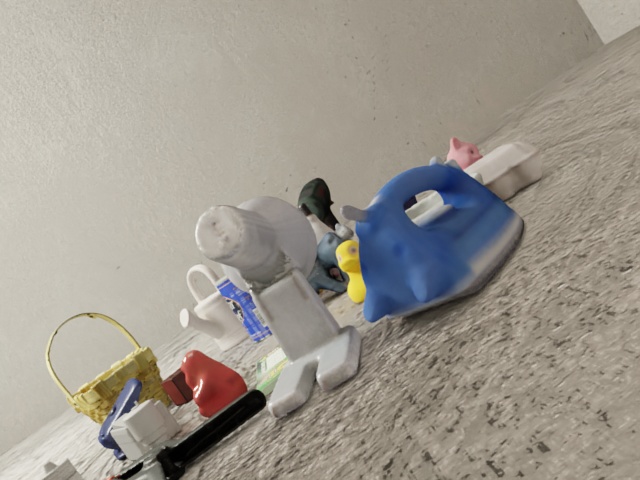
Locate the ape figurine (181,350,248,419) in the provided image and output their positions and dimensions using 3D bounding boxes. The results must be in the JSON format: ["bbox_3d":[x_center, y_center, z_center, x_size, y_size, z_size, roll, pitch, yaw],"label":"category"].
[{"bbox_3d":[-0.143,0.182,0.736,0.076,0.092,0.078,-32,4,24],"label":"ape figurine"}]

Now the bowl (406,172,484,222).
[{"bbox_3d":[0.163,-0.018,0.783,0.167,0.075,0.167,-34,3,3],"label":"bowl"}]

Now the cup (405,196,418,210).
[{"bbox_3d":[0.159,-0.056,1.195,0.118,0.095,0.091,-34,4,-7],"label":"cup"}]

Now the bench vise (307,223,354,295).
[{"bbox_3d":[-0.049,0.020,1.037,0.207,0.220,0.121,-35,4,-12],"label":"bench vise"}]

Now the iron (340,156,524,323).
[{"bbox_3d":[0.127,-0.023,0.621,0.259,0.141,0.118,-37,5,-42],"label":"iron"}]

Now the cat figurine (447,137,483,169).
[{"bbox_3d":[0.262,-0.131,1.063,0.128,0.118,0.067,-36,4,-33],"label":"cat figurine"}]

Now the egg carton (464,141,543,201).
[{"bbox_3d":[0.269,-0.095,0.893,0.150,0.069,0.107,-34,3,7],"label":"egg carton"}]

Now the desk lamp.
[{"bbox_3d":[-0.047,0.050,0.635,0.118,0.213,0.203,-34,4,8],"label":"desk lamp"}]

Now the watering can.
[{"bbox_3d":[-0.230,0.143,1.263,0.100,0.194,0.173,-33,4,20],"label":"watering can"}]

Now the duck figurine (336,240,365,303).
[{"bbox_3d":[0.060,0.038,0.870,0.077,0.086,0.105,-33,4,22],"label":"duck figurine"}]

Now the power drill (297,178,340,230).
[{"bbox_3d":[0.024,-0.037,1.254,0.075,0.208,0.230,-33,4,15],"label":"power drill"}]

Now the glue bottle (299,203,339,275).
[{"bbox_3d":[0.010,0.004,1.099,0.078,0.173,0.037,-33,4,11],"label":"glue bottle"}]

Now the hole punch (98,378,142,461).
[{"bbox_3d":[-0.307,0.281,0.905,0.101,0.091,0.108,-36,4,-29],"label":"hole punch"}]
